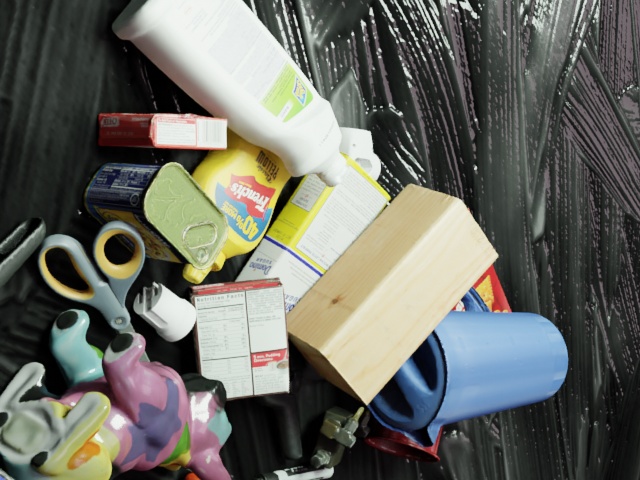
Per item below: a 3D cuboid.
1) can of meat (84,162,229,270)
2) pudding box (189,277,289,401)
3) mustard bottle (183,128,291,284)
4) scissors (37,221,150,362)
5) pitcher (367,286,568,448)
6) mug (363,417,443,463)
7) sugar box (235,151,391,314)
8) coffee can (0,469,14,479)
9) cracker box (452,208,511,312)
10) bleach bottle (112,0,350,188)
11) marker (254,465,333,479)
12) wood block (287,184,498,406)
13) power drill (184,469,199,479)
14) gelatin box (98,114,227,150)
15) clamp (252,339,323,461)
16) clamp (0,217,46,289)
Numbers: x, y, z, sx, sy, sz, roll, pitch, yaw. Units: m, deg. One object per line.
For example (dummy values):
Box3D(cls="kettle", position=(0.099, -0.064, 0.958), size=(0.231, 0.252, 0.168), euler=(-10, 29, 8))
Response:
Box3D(cls="can of meat", position=(-0.143, -0.022, 0.925), size=(0.102, 0.084, 0.057), euler=(50, 57, -42))
Box3D(cls="pudding box", position=(-0.077, 0.096, 1.029), size=(0.090, 0.039, 0.113), euler=(-5, 101, -9))
Box3D(cls="mustard bottle", position=(-0.082, -0.044, 1.020), size=(0.096, 0.058, 0.191), euler=(46, 61, -44))
Box3D(cls="scissors", position=(-0.164, 0.053, 0.930), size=(0.096, 0.016, 0.201), euler=(-32, 132, 7))
Box3D(cls="pitcher", position=(0.168, 0.130, 1.210), size=(0.242, 0.145, 0.149), euler=(1, 117, -43))
Box3D(cls="mug", position=(0.107, 0.216, 1.283), size=(0.117, 0.093, 0.081), euler=(83, 23, -69))
Box3D(cls="sugar box", position=(-0.007, 0.001, 1.096), size=(0.176, 0.048, 0.093), euler=(-54, 136, -4))
Box3D(cls="coffee can", position=(-0.284, 0.231, 0.776), size=(0.140, 0.103, 0.102), euler=(-56, 134, -30))
Box3D(cls="cracker box", position=(0.159, 0.088, 1.329), size=(0.164, 0.072, 0.213), euler=(-53, 132, -32))
Box3D(cls="bleach bottle", position=(-0.064, -0.136, 0.963), size=(0.250, 0.068, 0.102), euler=(46, 59, -24))
Box3D(cls="marker", position=(-0.029, 0.258, 1.164), size=(0.120, 0.020, 0.020), euler=(5, 92, -51))
Box3D(cls="wood block", position=(0.069, 0.051, 1.081), size=(0.206, 0.091, 0.090), euler=(-46, 122, -13))
Box3D(cls="power drill", position=(-0.145, 0.319, 0.999), size=(0.187, 0.057, 0.184), euler=(-39, 131, -42))
Box3D(cls="gelatin box", position=(-0.137, -0.095, 0.930), size=(0.089, 0.073, 0.030), euler=(-3, 97, -50))
Box3D(cls="clamp", position=(-0.039, 0.158, 1.122), size=(0.171, 0.039, 0.120), euler=(43, 58, -48))
Box3D(cls="clamp", position=(-0.297, 0.056, 0.784), size=(0.164, 0.036, 0.210), euler=(29, 73, -49))
